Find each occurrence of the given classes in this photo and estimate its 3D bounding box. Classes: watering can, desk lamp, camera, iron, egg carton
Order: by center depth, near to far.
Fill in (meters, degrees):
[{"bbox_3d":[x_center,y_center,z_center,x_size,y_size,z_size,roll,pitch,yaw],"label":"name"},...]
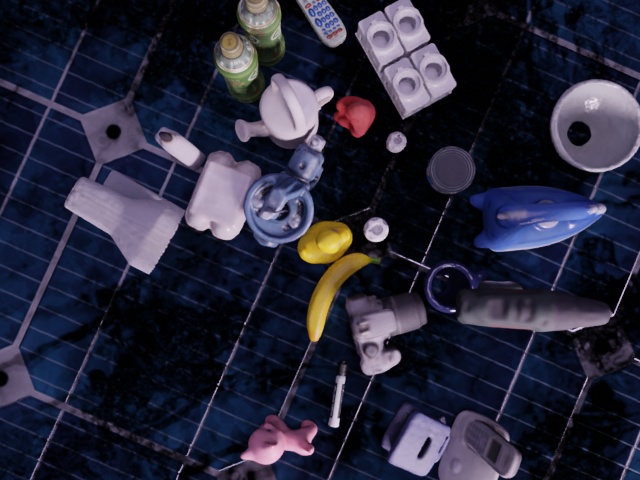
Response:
[{"bbox_3d":[-0.319,-0.037,0.959,0.203,0.213,0.118,30,88,0],"label":"desk lamp"},{"bbox_3d":[-0.058,-0.217,0.978,0.101,0.194,0.173,41,88,1],"label":"watering can"},{"bbox_3d":[0.404,-0.047,1.007,0.258,0.141,0.119,-6,88,-1],"label":"iron"},{"bbox_3d":[0.123,0.155,1.017,0.137,0.100,0.143,-15,88,-1],"label":"camera"},{"bbox_3d":[-0.173,-0.080,1.034,0.107,0.069,0.150,21,88,0],"label":"egg carton"}]

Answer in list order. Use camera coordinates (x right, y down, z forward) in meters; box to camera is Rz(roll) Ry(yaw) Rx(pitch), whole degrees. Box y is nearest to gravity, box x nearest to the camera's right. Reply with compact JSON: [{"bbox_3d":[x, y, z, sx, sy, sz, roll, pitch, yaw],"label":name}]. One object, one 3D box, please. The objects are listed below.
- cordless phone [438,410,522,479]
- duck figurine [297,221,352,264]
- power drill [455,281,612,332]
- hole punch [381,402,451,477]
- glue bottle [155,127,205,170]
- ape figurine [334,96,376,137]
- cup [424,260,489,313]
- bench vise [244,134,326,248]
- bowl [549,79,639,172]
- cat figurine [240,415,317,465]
[{"bbox_3d":[0.275,0.382,0.970,0.094,0.185,0.148,18,88,0],"label":"cordless phone"},{"bbox_3d":[0.009,0.004,1.027,0.104,0.086,0.077,-22,89,-1],"label":"duck figurine"},{"bbox_3d":[0.334,0.111,0.968,0.229,0.208,0.076,1,88,-1],"label":"power drill"},{"bbox_3d":[0.175,0.356,1.016,0.101,0.091,0.109,29,88,0],"label":"hole punch"},{"bbox_3d":[-0.249,-0.165,0.984,0.078,0.173,0.037,34,88,1],"label":"glue bottle"},{"bbox_3d":[0.066,-0.228,1.032,0.076,0.092,0.078,-13,88,-1],"label":"ape figurine"},{"bbox_3d":[0.236,0.077,1.024,0.118,0.095,0.092,-20,89,-1],"label":"cup"},{"bbox_3d":[-0.063,-0.090,0.962,0.121,0.219,0.207,11,88,0],"label":"bench vise"},{"bbox_3d":[0.491,-0.203,1.047,0.167,0.074,0.167,0,88,-1],"label":"bowl"},{"bbox_3d":[-0.070,0.356,0.999,0.128,0.117,0.067,7,88,-1],"label":"cat figurine"}]
